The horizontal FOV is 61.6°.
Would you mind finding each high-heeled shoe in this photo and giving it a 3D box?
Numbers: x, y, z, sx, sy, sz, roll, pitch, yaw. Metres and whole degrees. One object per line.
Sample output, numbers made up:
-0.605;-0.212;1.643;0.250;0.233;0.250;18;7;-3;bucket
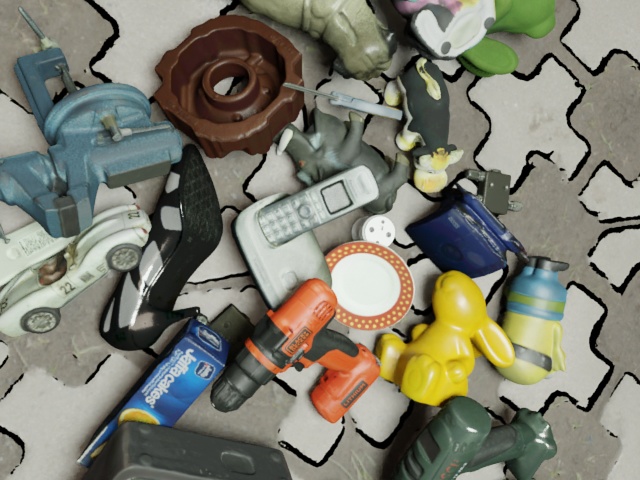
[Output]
-0.203;0.009;0.661;0.145;0.086;0.249;-12;67;23;high-heeled shoe

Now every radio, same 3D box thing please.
-0.146;0.292;0.607;0.229;0.073;0.131;25;105;-31;radio

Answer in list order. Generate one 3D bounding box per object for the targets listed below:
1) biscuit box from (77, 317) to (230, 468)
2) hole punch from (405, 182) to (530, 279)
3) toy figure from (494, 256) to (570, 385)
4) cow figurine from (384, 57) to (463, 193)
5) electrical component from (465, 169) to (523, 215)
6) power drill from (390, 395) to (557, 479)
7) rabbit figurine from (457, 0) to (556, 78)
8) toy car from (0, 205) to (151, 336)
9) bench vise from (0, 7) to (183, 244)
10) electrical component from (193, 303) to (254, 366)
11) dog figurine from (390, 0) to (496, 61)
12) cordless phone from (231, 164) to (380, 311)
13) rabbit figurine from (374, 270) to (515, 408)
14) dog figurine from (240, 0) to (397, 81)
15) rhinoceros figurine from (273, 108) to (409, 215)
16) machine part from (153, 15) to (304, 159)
-0.190;0.186;0.624;0.059;0.063;0.202;39;98;-10;biscuit box
0.189;-0.005;0.716;0.092;0.116;0.142;-42;99;-1;hole punch
0.294;0.112;0.755;0.089;0.082;0.180;8;93;-1;toy figure
0.145;-0.149;0.709;0.068;0.098;0.167;-15;88;-12;cow figurine
0.250;-0.070;0.773;0.094;0.021;0.063;9;87;-13;electrical component
0.192;0.293;0.707;0.207;0.086;0.231;4;122;-20;power drill
0.220;-0.301;0.737;0.170;0.121;0.159;-24;103;6;rabbit figurine
-0.277;0.032;0.606;0.202;0.074;0.056;-38;131;0;toy car
-0.284;-0.125;0.597;0.224;0.128;0.240;-25;74;-17;bench vise
-0.117;0.127;0.676;0.078;0.045;0.102;-38;98;-9;electrical component
0.103;-0.337;0.668;0.108;0.219;0.191;-39;136;6;dog figurine
-0.001;-0.001;0.657;0.184;0.089;0.146;-25;96;5;cordless phone
0.175;0.130;0.706;0.162;0.122;0.173;19;85;-16;rabbit figurine
-0.015;-0.267;0.636;0.172;0.121;0.190;-20;81;1;dog figurine
0.023;-0.106;0.699;0.190;0.073;0.112;32;91;-12;rhinoceros figurine
-0.105;-0.183;0.643;0.179;0.056;0.179;-1;70;2;machine part
